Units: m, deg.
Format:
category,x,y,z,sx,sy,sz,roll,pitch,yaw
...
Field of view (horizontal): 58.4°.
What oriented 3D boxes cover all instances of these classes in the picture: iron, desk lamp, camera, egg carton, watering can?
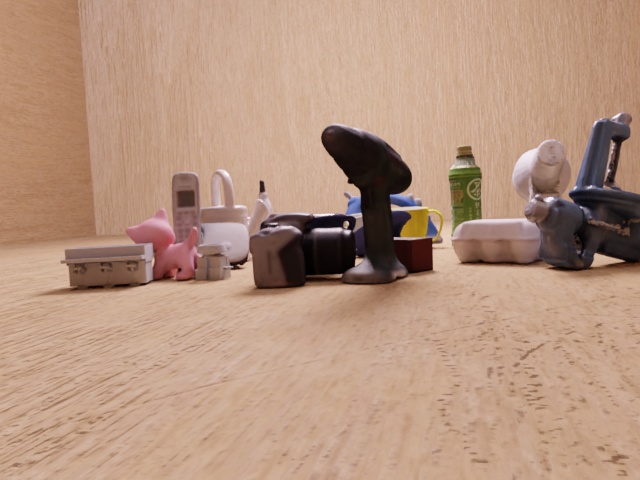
category,x,y,z,sx,sy,sz,roll,pitch,yaw
iron,0.176,-0.058,1.443,0.258,0.141,0.119,-2,4,12
desk lamp,0.470,-0.094,1.184,0.117,0.213,0.203,-2,4,12
camera,-0.020,0.009,0.828,0.136,0.101,0.143,-2,3,9
egg carton,0.300,0.001,0.948,0.149,0.069,0.107,0,4,39
watering can,-0.196,-0.050,1.205,0.100,0.194,0.173,0,5,41

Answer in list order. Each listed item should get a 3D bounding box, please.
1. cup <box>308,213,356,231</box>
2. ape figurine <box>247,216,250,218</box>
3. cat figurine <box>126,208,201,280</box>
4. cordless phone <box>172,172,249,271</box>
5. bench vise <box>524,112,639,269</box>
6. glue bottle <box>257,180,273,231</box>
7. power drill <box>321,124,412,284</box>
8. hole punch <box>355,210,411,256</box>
category,x,y,z,sx,sy,sz,roll,pitch,yaw
cup,0.009,0.003,0.952,0.118,0.095,0.091,-5,4,-28
ape figurine,-0.184,-0.015,1.464,0.076,0.092,0.078,-1,4,27
cat figurine,-0.254,0.006,0.951,0.127,0.118,0.067,-2,4,21
cordless phone,-0.209,-0.037,1.072,0.148,0.185,0.094,-4,4,-11
bench vise,0.396,-0.072,0.813,0.208,0.220,0.121,-5,4,-34
glue bottle,-0.125,-0.049,1.293,0.037,0.173,0.078,-2,4,10
power drill,0.071,-0.048,0.797,0.075,0.208,0.230,-1,4,27
hole punch,0.122,-0.013,1.159,0.109,0.091,0.100,-6,5,-43
